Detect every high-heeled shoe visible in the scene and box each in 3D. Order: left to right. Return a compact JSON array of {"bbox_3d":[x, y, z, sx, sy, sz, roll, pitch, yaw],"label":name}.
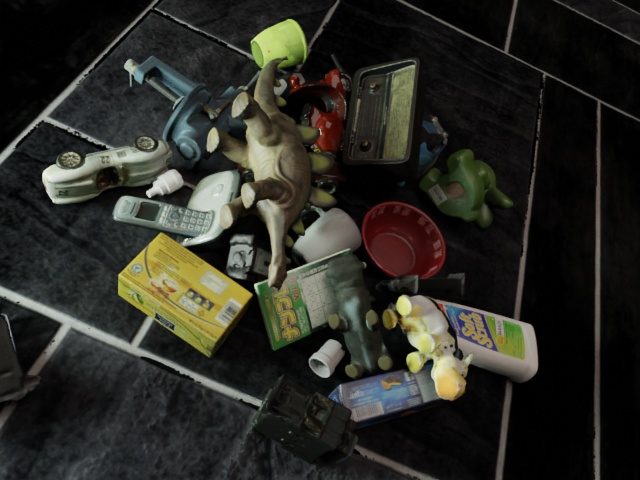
[{"bbox_3d":[-0.019,-0.280,1.101,0.249,0.086,0.145,-30,104,-14],"label":"high-heeled shoe"}]

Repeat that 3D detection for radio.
[{"bbox_3d":[0.121,-0.220,0.998,0.131,0.073,0.229,-1,65,24],"label":"radio"}]

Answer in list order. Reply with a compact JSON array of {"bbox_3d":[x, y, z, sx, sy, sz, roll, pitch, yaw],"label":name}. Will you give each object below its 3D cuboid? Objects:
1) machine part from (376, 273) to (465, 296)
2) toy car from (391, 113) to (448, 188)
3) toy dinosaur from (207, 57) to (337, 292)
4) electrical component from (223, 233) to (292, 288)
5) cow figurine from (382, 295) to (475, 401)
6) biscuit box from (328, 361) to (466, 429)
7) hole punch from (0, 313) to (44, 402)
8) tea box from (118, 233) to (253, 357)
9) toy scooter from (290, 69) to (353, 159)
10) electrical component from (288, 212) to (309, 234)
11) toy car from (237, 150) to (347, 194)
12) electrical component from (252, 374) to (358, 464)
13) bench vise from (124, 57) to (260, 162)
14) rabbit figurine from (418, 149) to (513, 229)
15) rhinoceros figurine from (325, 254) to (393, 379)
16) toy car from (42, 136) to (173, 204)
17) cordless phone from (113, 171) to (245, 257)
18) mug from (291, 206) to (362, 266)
[{"bbox_3d":[0.166,0.073,0.868,0.139,0.084,0.039,1,76,-16],"label":"machine part"},{"bbox_3d":[0.173,-0.168,1.054,0.162,0.102,0.109,-30,57,9],"label":"toy car"},{"bbox_3d":[-0.074,-0.141,0.857,0.198,0.105,0.471,18,57,-44],"label":"toy dinosaur"},{"bbox_3d":[-0.095,0.038,0.848,0.048,0.119,0.075,2,79,29],"label":"electrical component"},{"bbox_3d":[0.175,0.157,0.802,0.098,0.068,0.167,-1,48,-38],"label":"cow figurine"},{"bbox_3d":[0.115,0.232,0.808,0.203,0.062,0.059,-7,62,-23],"label":"biscuit box"},{"bbox_3d":[-0.430,0.153,0.658,0.142,0.092,0.115,-15,95,-31],"label":"hole punch"},{"bbox_3d":[-0.197,0.080,0.788,0.170,0.068,0.098,34,53,5],"label":"tea box"},{"bbox_3d":[-0.003,-0.247,1.027,0.135,0.075,0.183,10,82,-32],"label":"toy scooter"},{"bbox_3d":[-0.060,-0.045,0.945,0.063,0.021,0.094,42,56,9],"label":"electrical component"},{"bbox_3d":[-0.051,-0.130,0.983,0.202,0.053,0.089,7,49,-12],"label":"toy car"},{"bbox_3d":[-0.018,0.246,0.719,0.134,0.114,0.058,29,56,2],"label":"electrical component"},{"bbox_3d":[-0.225,-0.250,0.954,0.240,0.129,0.223,35,58,-7],"label":"bench vise"},{"bbox_3d":[0.309,-0.109,1.068,0.159,0.121,0.170,51,41,10],"label":"rabbit figurine"},{"bbox_3d":[0.060,0.115,0.816,0.073,0.112,0.190,-17,92,15],"label":"rhinoceros figurine"},{"bbox_3d":[-0.332,-0.111,0.857,0.202,0.073,0.056,-19,63,-29],"label":"toy car"},{"bbox_3d":[-0.222,-0.057,0.859,0.184,0.088,0.146,14,56,-7],"label":"cordless phone"},{"bbox_3d":[-0.002,-0.003,0.905,0.107,0.081,0.109,-37,84,-27],"label":"mug"}]
